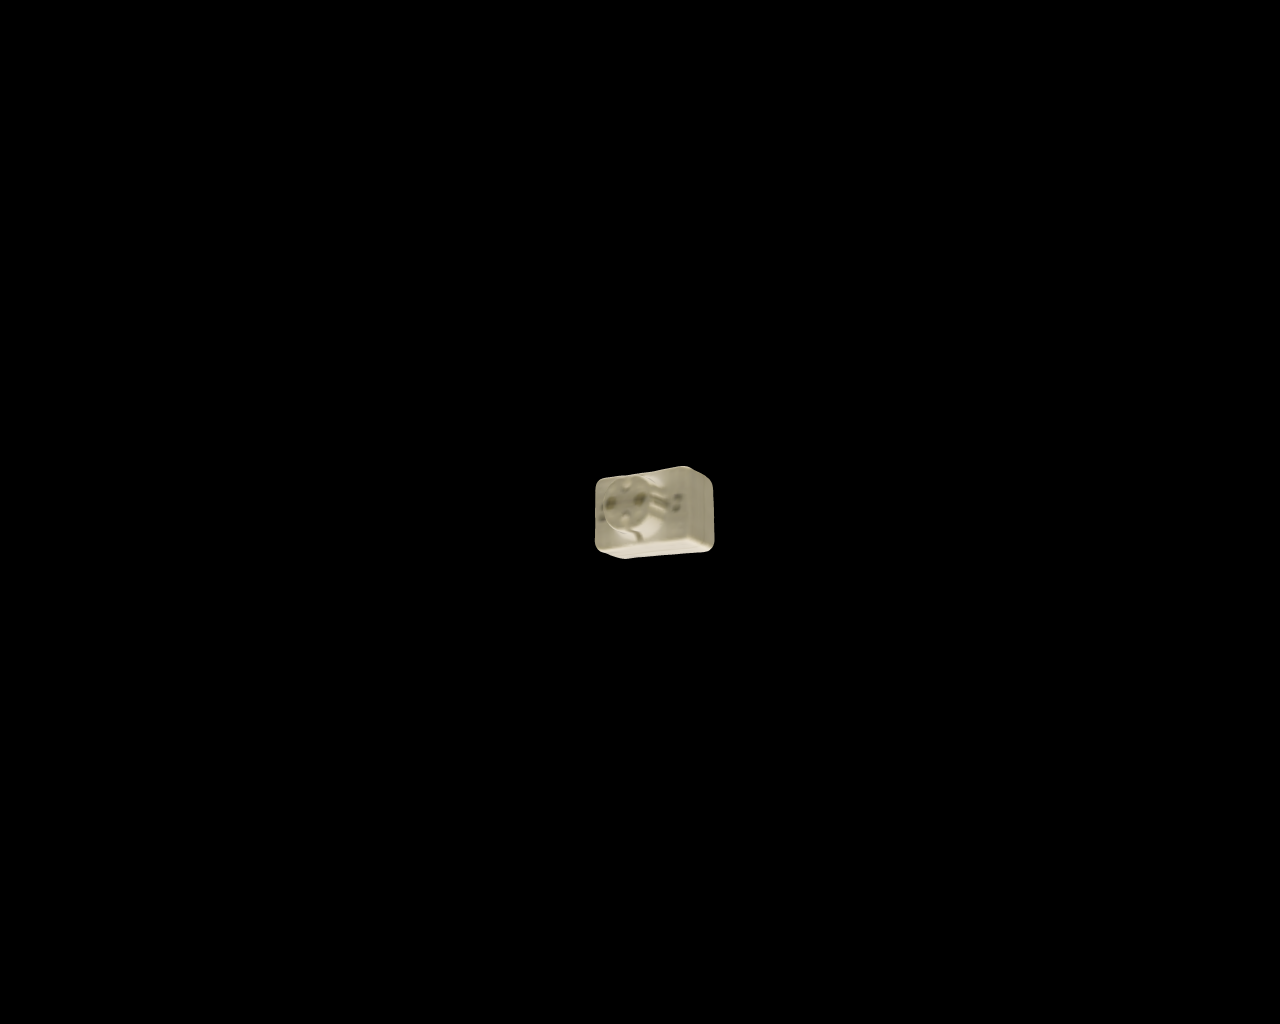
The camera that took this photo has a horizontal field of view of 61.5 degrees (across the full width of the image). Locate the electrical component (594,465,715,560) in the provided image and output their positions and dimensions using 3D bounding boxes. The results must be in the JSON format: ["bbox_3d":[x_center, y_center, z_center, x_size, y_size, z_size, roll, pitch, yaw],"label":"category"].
[{"bbox_3d":[0.001,-0.003,0.650,0.066,0.047,0.076,-7,-15,26],"label":"electrical component"}]
